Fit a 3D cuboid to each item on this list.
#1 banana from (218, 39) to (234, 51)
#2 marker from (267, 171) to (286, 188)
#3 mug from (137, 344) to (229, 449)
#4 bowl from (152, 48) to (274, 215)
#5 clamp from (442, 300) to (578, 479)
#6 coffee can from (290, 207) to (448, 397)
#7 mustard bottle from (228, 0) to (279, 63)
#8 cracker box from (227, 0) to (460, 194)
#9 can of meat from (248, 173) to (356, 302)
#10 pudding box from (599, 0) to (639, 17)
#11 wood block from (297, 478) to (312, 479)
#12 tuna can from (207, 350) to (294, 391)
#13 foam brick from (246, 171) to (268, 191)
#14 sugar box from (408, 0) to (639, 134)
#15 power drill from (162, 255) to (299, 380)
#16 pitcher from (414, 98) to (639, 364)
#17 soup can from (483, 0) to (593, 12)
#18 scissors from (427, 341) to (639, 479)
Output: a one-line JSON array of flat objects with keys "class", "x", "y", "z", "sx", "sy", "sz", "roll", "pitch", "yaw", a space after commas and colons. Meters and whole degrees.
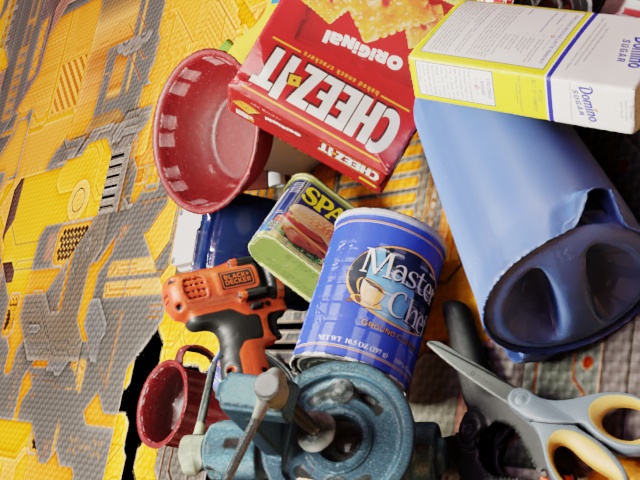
[{"class": "banana", "x": -0.136, "y": -0.136, "z": 1.252, "sx": 0.070, "sy": 0.037, "sz": 0.198, "roll": -7, "pitch": 79, "yaw": 50}, {"class": "marker", "x": -0.055, "y": -0.119, "z": 1.188, "sx": 0.020, "sy": 0.020, "sz": 0.121, "roll": -18, "pitch": 76, "yaw": 47}, {"class": "mug", "x": -0.133, "y": 0.168, "z": 1.126, "sx": 0.093, "sy": 0.081, "sz": 0.117, "roll": -22, "pitch": 57, "yaw": 45}, {"class": "bowl", "x": -0.096, "y": -0.105, "z": 1.054, "sx": 0.162, "sy": 0.055, "sz": 0.162, "roll": 0, "pitch": 90, "yaw": 44}, {"class": "clamp", "x": 0.129, "y": 0.142, "z": 0.842, "sx": 0.210, "sy": 0.036, "sz": 0.164, "roll": 18, "pitch": 88, "yaw": 57}, {"class": "coffee can", "x": 0.043, "y": 0.057, "z": 0.914, "sx": 0.103, "sy": 0.102, "sz": 0.140, "roll": -12, "pitch": 52, "yaw": 49}, {"class": "mustard bottle", "x": -0.017, "y": -0.239, "z": 1.165, "sx": 0.096, "sy": 0.058, "sz": 0.191, "roll": 32, "pitch": 82, "yaw": 18}, {"class": "cracker box", "x": 0.039, "y": -0.177, "z": 0.962, "sx": 0.213, "sy": 0.164, "sz": 0.072, "roll": -60, "pitch": -4, "yaw": -13}, {"class": "can of meat", "x": -0.007, "y": 0.001, "z": 1.002, "sx": 0.083, "sy": 0.102, "sz": 0.058, "roll": -57, "pitch": 7, "yaw": -35}, {"class": "pudding box", "x": 0.265, "y": -0.179, "z": 0.820, "sx": 0.113, "sy": 0.039, "sz": 0.090, "roll": -61, "pitch": 37, "yaw": 12}, {"class": "wood block", "x": 0.080, "y": 0.225, "z": 0.723, "sx": 0.091, "sy": 0.205, "sz": 0.090, "roll": -6, "pitch": 69, "yaw": 51}, {"class": "tuna can", "x": -0.068, "y": 0.138, "z": 1.054, "sx": 0.034, "sy": 0.086, "sz": 0.086, "roll": -59, "pitch": 38, "yaw": 16}, {"class": "foam brick", "x": -0.090, "y": -0.094, "z": 1.191, "sx": 0.053, "sy": 0.051, "sz": 0.078, "roll": -166, "pitch": 72, "yaw": -74}, {"class": "sugar box", "x": 0.165, "y": -0.131, "z": 0.786, "sx": 0.176, "sy": 0.048, "sz": 0.093, "roll": 18, "pitch": 49, "yaw": 31}, {"class": "power drill", "x": -0.040, "y": 0.101, "z": 1.002, "sx": 0.057, "sy": 0.184, "sz": 0.188, "roll": 122, "pitch": 132, "yaw": -58}, {"class": "pitcher", "x": 0.152, "y": -0.033, "z": 0.835, "sx": 0.149, "sy": 0.144, "sz": 0.243, "roll": -36, "pitch": 43, "yaw": 19}, {"class": "soup can", "x": 0.177, "y": -0.195, "z": 0.891, "sx": 0.068, "sy": 0.068, "sz": 0.102, "roll": -61, "pitch": 15, "yaw": 12}, {"class": "scissors", "x": 0.168, "y": 0.113, "z": 0.781, "sx": 0.096, "sy": 0.016, "sz": 0.202, "roll": -35, "pitch": 47, "yaw": -3}]
